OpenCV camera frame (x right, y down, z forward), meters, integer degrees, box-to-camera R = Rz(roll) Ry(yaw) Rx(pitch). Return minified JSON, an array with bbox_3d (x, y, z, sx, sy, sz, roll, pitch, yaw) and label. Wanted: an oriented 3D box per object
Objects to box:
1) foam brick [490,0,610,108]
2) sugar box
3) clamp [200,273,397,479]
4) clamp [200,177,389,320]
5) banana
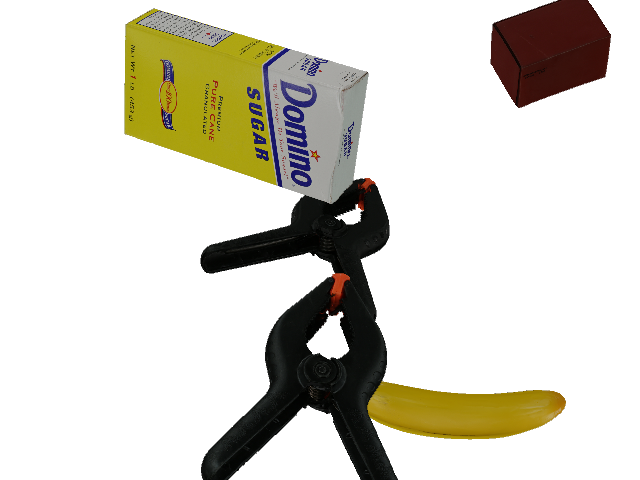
[{"bbox_3d":[0.180,-0.150,0.840,0.078,0.051,0.053,-19,-31,-5],"label":"foam brick"},{"bbox_3d":[-0.058,-0.098,0.772,0.176,0.093,0.048,20,36,20],"label":"sugar box"},{"bbox_3d":[-0.010,0.095,0.675,0.120,0.171,0.039,7,-42,-8],"label":"clamp"},{"bbox_3d":[0.014,0.004,0.979,0.165,0.036,0.209,25,38,21],"label":"clamp"},{"bbox_3d":[0.110,0.136,0.885,0.198,0.037,0.069,8,33,0],"label":"banana"}]
